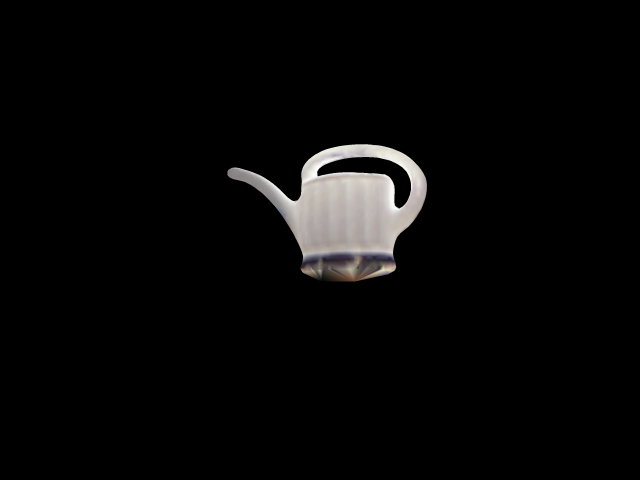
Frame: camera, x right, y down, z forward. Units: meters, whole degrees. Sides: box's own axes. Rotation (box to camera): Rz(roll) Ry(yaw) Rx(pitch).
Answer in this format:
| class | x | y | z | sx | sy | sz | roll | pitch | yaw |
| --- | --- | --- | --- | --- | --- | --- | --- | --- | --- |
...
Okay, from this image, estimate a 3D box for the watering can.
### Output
| class | x | y | z | sx | sy | sz | roll | pitch | yaw |
| --- | --- | --- | --- | --- | --- | --- | --- | --- | --- |
| watering can | 0.003 | -0.043 | 0.850 | 0.347 | 0.226 | 0.103 | -3 | -12 | 19 |
